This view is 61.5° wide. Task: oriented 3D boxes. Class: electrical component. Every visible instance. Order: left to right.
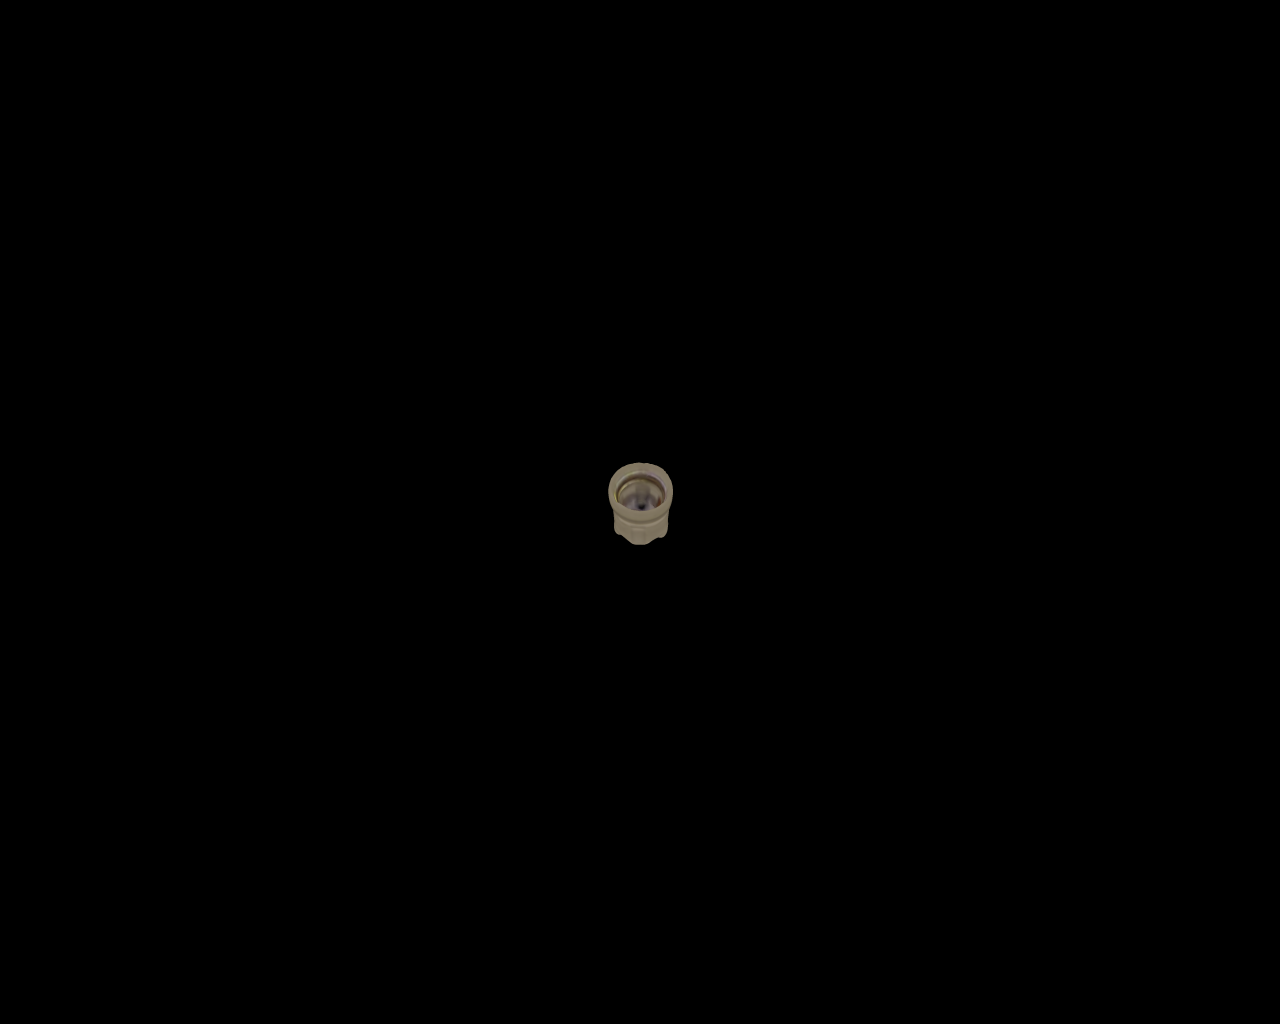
[{"bbox_3d":[0.001,-0.003,0.650,0.040,0.040,0.046,0,-34,0],"label":"electrical component"}]
